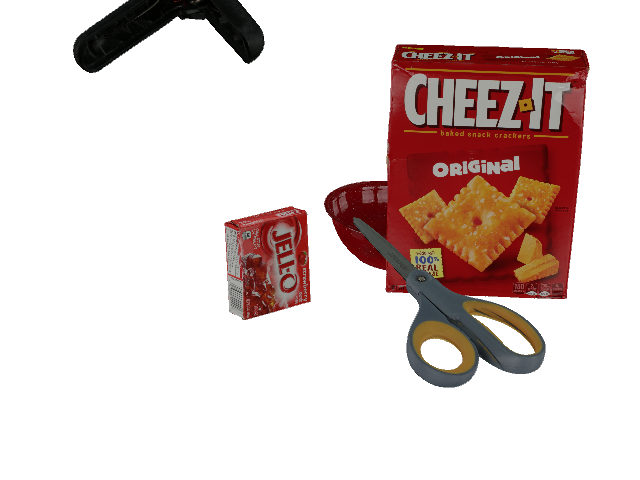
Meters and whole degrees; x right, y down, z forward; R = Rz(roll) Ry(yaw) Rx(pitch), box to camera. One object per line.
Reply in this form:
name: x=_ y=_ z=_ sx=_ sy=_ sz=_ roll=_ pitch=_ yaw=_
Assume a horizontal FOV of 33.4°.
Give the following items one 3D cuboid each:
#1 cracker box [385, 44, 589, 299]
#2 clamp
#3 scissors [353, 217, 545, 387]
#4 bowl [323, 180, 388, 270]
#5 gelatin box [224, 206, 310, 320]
cracker box: x=0.141 y=-0.057 z=0.932 sx=0.164 sy=0.214 sz=0.072 roll=3 pitch=23 yaw=7
clamp: x=-0.078 y=-0.162 z=0.704 sx=0.120 sy=0.039 sz=0.171 roll=9 pitch=46 yaw=13
scissors: x=0.060 y=0.041 z=0.728 sx=0.096 sy=0.016 sz=0.202 roll=-26 pitch=41 yaw=-34
bowl: x=0.082 y=-0.010 z=1.150 sx=0.162 sy=0.055 sz=0.162 roll=4 pitch=25 yaw=-2
gelatin box: x=-0.046 y=0.020 z=0.957 sx=0.073 sy=0.089 sz=0.030 roll=-14 pitch=22 yaw=-34
